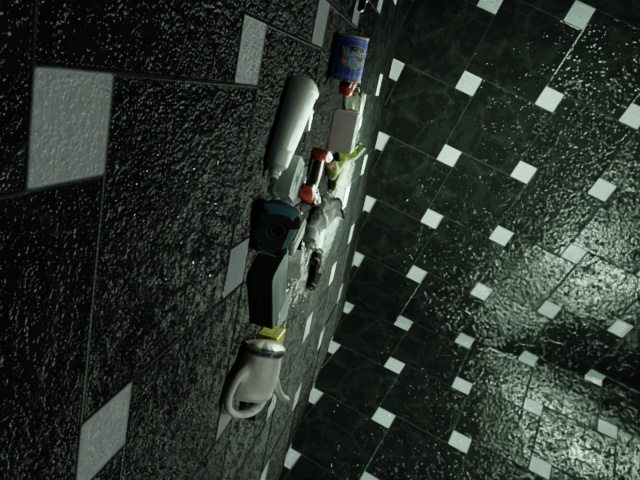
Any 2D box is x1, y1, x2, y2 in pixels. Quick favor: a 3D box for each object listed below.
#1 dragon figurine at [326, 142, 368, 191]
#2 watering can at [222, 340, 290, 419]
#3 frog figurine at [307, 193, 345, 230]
[{"bbox_3d":[0.096,-0.319,2.167,0.241,0.122,0.412,-60,172,11],"label":"dragon figurine"},{"bbox_3d":[-0.162,0.400,1.506,0.345,0.104,0.225,21,85,-62],"label":"watering can"},{"bbox_3d":[0.006,-0.098,1.950,0.161,0.124,0.134,-32,162,-20],"label":"frog figurine"}]
